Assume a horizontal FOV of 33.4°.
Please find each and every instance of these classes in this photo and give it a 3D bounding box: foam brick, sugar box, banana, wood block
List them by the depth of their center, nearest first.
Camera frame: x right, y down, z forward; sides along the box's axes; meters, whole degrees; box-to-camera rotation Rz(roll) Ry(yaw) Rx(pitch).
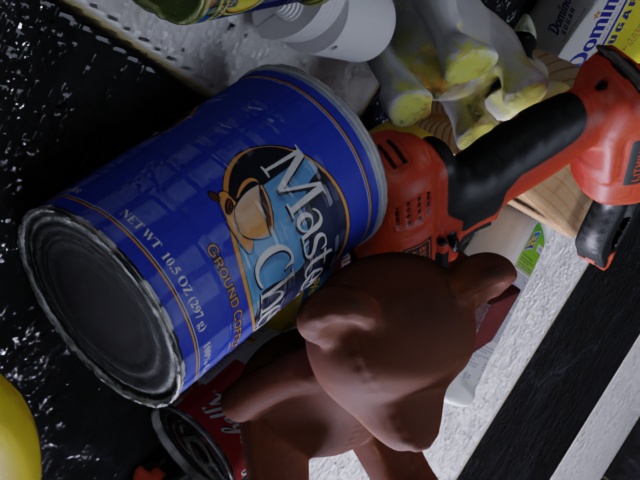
[{"bbox_3d":[-0.164,0.109,0.503,0.069,0.037,0.198,-26,142,-21],"label":"banana"},{"bbox_3d":[0.156,-0.075,0.800,0.090,0.091,0.205,-60,155,4],"label":"wood block"},{"bbox_3d":[0.102,0.043,0.818,0.051,0.078,0.053,-19,137,-54],"label":"foam brick"},{"bbox_3d":[0.230,-0.180,0.830,0.175,0.048,0.093,-19,147,-47],"label":"sugar box"}]

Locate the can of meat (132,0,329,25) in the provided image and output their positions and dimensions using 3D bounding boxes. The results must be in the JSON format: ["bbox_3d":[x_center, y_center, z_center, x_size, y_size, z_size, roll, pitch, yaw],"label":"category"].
[{"bbox_3d":[-0.031,-0.142,0.432,0.083,0.057,0.102,-25,138,-45],"label":"can of meat"}]

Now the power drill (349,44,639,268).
[{"bbox_3d":[0.102,-0.018,0.609,0.187,0.057,0.184,-28,148,-13],"label":"power drill"}]

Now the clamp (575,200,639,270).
[{"bbox_3d":[0.241,-0.046,0.831,0.120,0.039,0.171,-39,156,-23],"label":"clamp"}]

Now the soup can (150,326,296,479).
[{"bbox_3d":[-0.045,0.098,0.661,0.102,0.069,0.068,-40,149,-32],"label":"soup can"}]

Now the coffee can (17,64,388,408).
[{"bbox_3d":[-0.051,-0.006,0.493,0.140,0.103,0.103,-39,149,-34],"label":"coffee can"}]

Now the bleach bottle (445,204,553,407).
[{"bbox_3d":[0.158,0.024,0.950,0.251,0.068,0.102,-61,157,1],"label":"bleach bottle"}]

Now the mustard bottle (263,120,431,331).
[{"bbox_3d":[-0.004,0.001,0.637,0.191,0.058,0.096,-33,149,-40],"label":"mustard bottle"}]

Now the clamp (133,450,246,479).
[{"bbox_3d":[-0.067,0.182,0.750,0.209,0.036,0.164,12,108,-61],"label":"clamp"}]
